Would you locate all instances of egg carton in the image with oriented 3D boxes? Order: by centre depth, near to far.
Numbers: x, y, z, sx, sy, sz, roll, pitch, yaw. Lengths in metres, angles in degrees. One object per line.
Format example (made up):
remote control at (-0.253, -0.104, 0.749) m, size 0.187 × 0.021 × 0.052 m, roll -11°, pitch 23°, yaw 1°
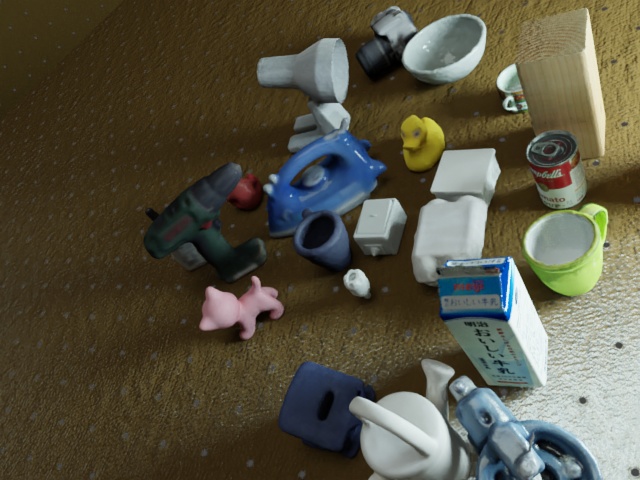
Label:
egg carton at (0.197, 0.001, 0.869) m, size 0.107 × 0.070 × 0.150 m, roll -6°, pitch 53°, yaw 30°

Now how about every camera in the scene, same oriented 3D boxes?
camera at (0.138, -0.429, 1.236) m, size 0.136 × 0.101 × 0.143 m, roll -32°, pitch 44°, yaw 8°

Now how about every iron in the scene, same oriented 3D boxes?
iron at (-0.017, -0.111, 1.051) m, size 0.258 × 0.142 × 0.118 m, roll -33°, pitch 44°, yaw 6°

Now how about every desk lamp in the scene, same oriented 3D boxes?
desk lamp at (-0.017, -0.289, 1.143) m, size 0.202 × 0.214 × 0.118 m, roll -7°, pitch 52°, yaw 29°

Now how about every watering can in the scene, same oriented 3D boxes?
watering can at (0.100, 0.222, 0.664) m, size 0.100 × 0.195 × 0.173 m, roll -4°, pitch 54°, yaw 31°

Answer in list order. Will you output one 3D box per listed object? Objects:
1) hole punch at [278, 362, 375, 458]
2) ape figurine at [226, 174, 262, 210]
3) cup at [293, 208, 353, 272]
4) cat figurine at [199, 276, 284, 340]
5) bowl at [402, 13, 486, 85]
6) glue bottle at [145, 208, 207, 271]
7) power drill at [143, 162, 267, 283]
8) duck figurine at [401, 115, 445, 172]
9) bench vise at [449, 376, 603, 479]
hole punch at (0.011, 0.231, 0.790) m, size 0.100 × 0.091 × 0.109 m, roll 2°, pitch 57°, yaw 35°
ape figurine at (-0.167, -0.110, 1.185) m, size 0.078 × 0.092 × 0.076 m, roll -33°, pitch 44°, yaw 7°
cup at (0.009, 0.003, 0.974) m, size 0.091 × 0.095 × 0.117 m, roll -35°, pitch 44°, yaw 5°
cat figurine at (-0.143, 0.111, 0.971) m, size 0.128 × 0.118 × 0.067 m, roll -38°, pitch 44°, yaw 2°
bowl at (0.251, -0.360, 1.123) m, size 0.167 × 0.075 × 0.167 m, roll -18°, pitch 48°, yaw 21°
glue bottle at (-0.278, -0.008, 1.118) m, size 0.078 × 0.174 × 0.037 m, roll -27°, pitch 45°, yaw 13°
power drill at (-0.191, -0.019, 1.043) m, size 0.229 × 0.209 × 0.075 m, roll -31°, pitch 44°, yaw 9°
duck figurine at (0.176, -0.186, 1.024) m, size 0.077 × 0.086 × 0.104 m, roll 2°, pitch 57°, yaw 35°
bench vise at (0.187, 0.222, 0.587) m, size 0.206 × 0.220 × 0.121 m, roll 28°, pitch 74°, yaw 44°
